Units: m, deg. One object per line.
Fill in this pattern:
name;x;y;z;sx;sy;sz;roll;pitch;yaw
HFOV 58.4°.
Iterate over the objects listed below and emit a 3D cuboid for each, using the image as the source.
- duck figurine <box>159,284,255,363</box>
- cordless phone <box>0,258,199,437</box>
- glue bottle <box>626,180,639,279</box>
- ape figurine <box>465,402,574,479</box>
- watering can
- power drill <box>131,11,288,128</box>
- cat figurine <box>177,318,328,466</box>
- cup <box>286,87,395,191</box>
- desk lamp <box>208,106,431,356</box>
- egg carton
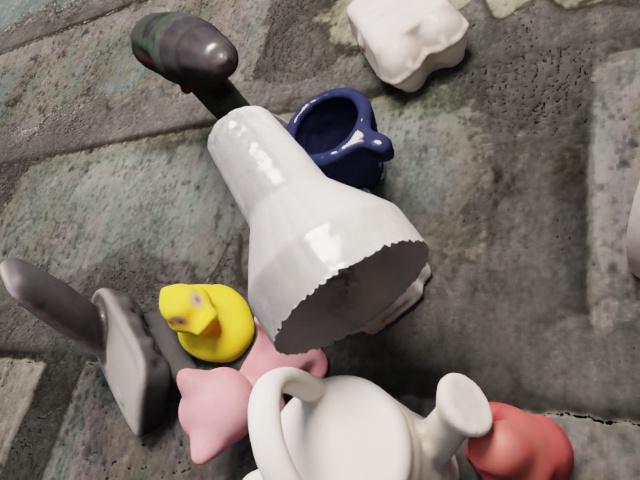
duck figurine;-0.124;0.070;0.566;0.104;0.086;0.077;30;80;39
cordless phone;-0.216;0.096;0.540;0.094;0.186;0.147;-48;50;-3
glue bottle;0.227;-0.034;0.363;0.078;0.174;0.037;-50;50;-5
ape figurine;0.122;0.139;0.373;0.076;0.092;0.078;-16;55;22
watering can;0.022;0.135;0.369;0.173;0.195;0.100;-43;50;2
power drill;-0.106;-0.160;0.614;0.076;0.209;0.228;-51;50;-5
cat figurine;-0.066;0.122;0.479;0.067;0.118;0.128;20;74;38
cup;0.035;-0.084;0.559;0.117;0.095;0.092;23;76;38
desk lamp;0.004;0.002;0.448;0.118;0.214;0.202;-38;50;6
egg carton;0.093;-0.235;0.633;0.107;0.070;0.150;-32;51;11
